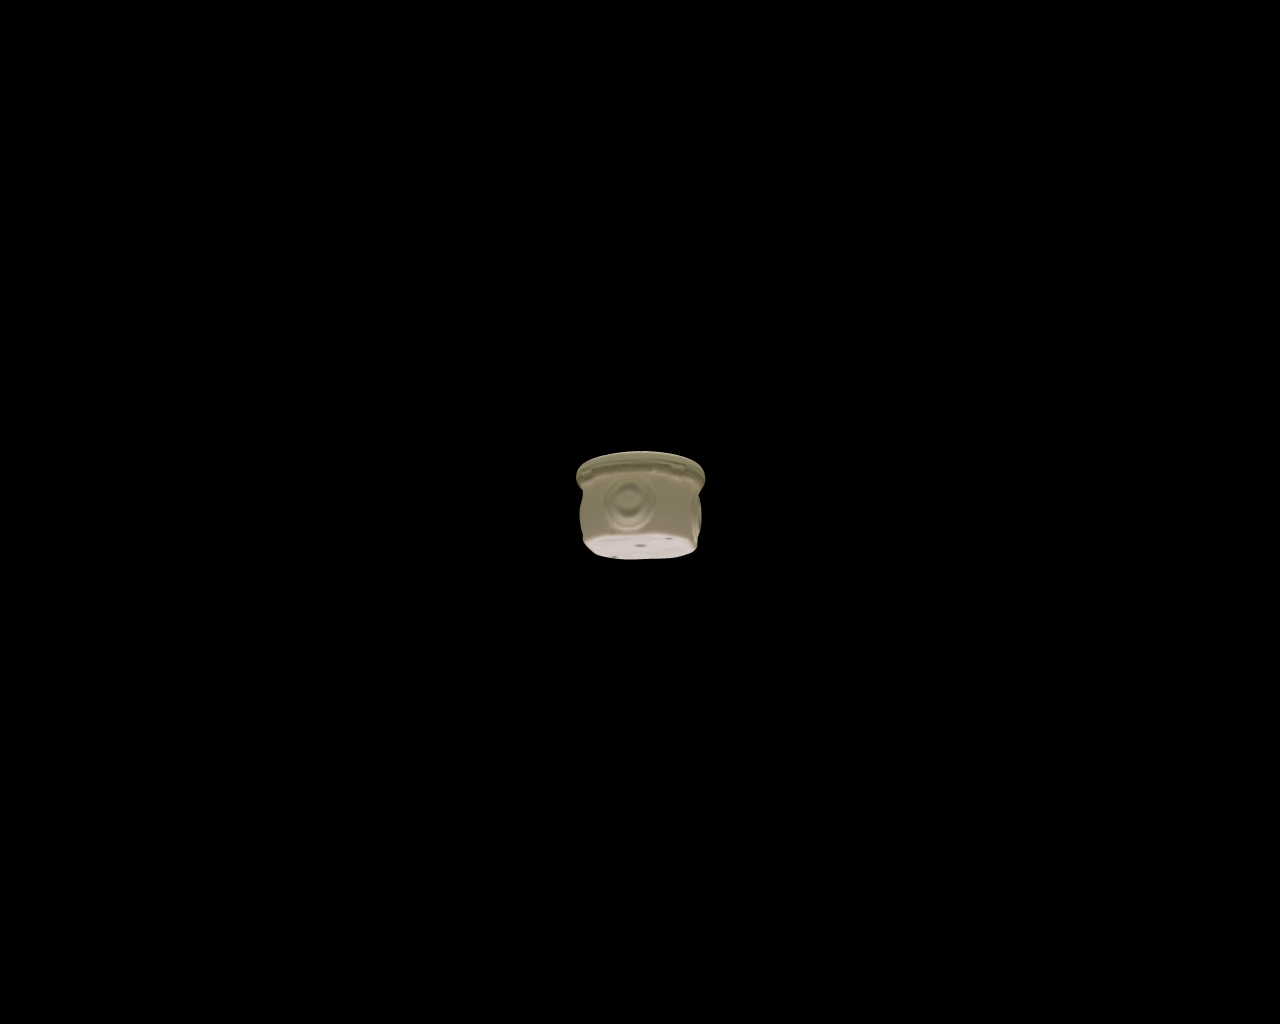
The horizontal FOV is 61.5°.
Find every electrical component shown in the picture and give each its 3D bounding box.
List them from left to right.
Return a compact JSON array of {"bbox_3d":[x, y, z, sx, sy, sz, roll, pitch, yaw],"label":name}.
[{"bbox_3d":[0.001,-0.003,0.650,0.080,0.051,0.080,0,-16,0],"label":"electrical component"}]
